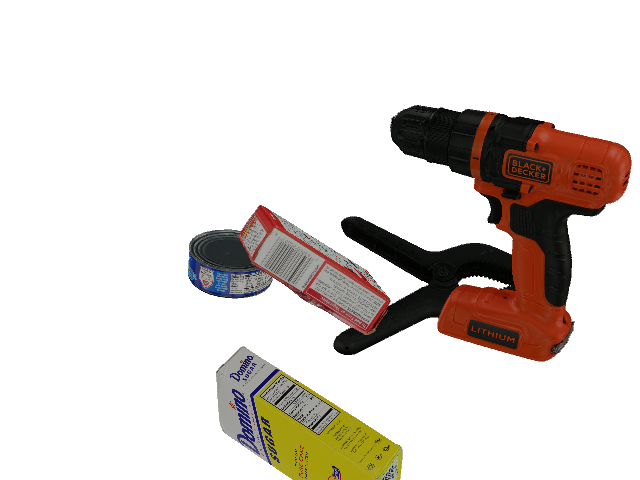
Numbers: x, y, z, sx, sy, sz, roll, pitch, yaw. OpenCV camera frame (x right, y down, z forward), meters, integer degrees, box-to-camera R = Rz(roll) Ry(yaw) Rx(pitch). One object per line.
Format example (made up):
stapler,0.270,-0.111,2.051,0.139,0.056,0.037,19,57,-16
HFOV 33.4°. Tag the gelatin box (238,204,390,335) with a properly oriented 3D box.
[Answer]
gelatin box,-0.005,0.018,0.665,0.089,0.030,0.073,33,5,-15

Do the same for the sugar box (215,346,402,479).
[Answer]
sugar box,-0.013,0.174,0.935,0.176,0.093,0.048,26,50,24

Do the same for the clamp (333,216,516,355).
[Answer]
clamp,0.111,0.049,1.016,0.210,0.164,0.036,6,-40,9

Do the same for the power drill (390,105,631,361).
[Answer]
power drill,0.136,-0.008,0.829,0.185,0.188,0.057,16,33,25

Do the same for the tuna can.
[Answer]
tuna can,-0.088,0.023,1.053,0.086,0.034,0.086,6,26,-3
